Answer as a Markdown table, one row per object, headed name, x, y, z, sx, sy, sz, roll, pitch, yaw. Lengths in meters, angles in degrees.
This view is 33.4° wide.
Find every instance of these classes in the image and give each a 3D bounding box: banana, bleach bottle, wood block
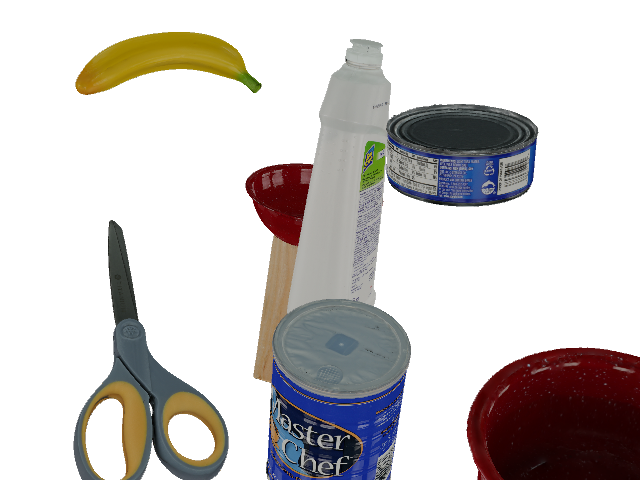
| name | x | y | z | sx | sy | sz | roll | pitch | yaw |
| --- | --- | --- | --- | --- | --- | --- | --- | --- | --- |
| banana | -0.154 | -0.178 | 1.065 | 0.197 | 0.070 | 0.037 | -7 | -39 | -30 |
| bleach bottle | 0.025 | -0.051 | 0.938 | 0.068 | 0.251 | 0.102 | 14 | 21 | 17 |
| wood block | -0.023 | 0.086 | 1.430 | 0.090 | 0.206 | 0.090 | 14 | 20 | 13 |

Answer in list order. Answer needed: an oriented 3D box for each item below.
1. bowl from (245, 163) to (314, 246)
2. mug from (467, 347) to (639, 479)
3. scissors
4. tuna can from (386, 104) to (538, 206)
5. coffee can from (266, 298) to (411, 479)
| name | x | y | z | sx | sy | sz | roll | pitch | yaw |
| --- | --- | --- | --- | --- | --- | --- | --- | --- | --- |
| bowl | -0.010 | -0.035 | 1.246 | 0.162 | 0.055 | 0.162 | 7 | 26 | -4 |
| mug | 0.110 | 0.101 | 0.387 | 0.117 | 0.081 | 0.093 | 5 | 36 | 8 |
| scissors | -0.098 | 0.069 | 0.648 | 0.096 | 0.201 | 0.016 | 13 | -45 | -10 |
| tuna can | 0.080 | -0.050 | 0.613 | 0.086 | 0.034 | 0.086 | -1 | 24 | 0 |
| coffee can | 0.011 | 0.131 | 0.826 | 0.103 | 0.140 | 0.103 | 3 | 37 | -2 |
